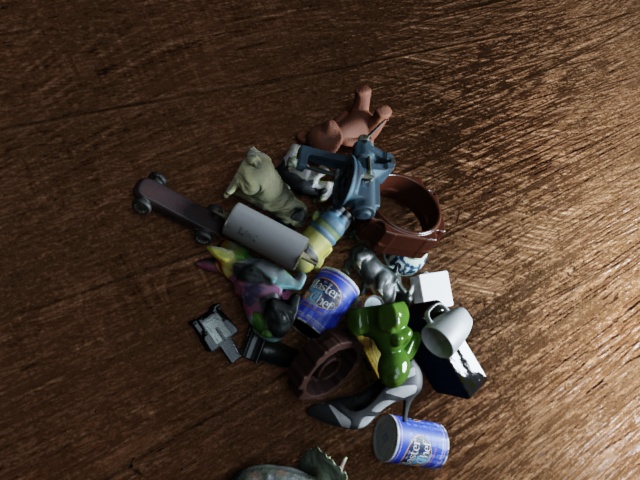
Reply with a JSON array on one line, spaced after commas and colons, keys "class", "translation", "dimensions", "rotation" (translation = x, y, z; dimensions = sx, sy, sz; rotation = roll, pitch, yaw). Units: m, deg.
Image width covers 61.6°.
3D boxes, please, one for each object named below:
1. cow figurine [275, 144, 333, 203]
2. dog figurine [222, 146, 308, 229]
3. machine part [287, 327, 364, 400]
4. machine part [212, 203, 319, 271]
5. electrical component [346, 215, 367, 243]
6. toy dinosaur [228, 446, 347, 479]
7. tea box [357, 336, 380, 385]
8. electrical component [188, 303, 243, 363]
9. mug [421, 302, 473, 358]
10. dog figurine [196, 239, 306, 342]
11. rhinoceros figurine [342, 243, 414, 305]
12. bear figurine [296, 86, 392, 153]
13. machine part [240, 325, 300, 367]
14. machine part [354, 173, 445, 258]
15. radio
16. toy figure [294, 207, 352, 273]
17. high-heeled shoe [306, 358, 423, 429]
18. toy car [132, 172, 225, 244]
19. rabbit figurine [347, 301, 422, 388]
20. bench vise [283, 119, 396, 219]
[{"class": "cow figurine", "translation": [-0.027, -0.133, 1.239], "dimensions": [0.167, 0.068, 0.098], "rotation": [38, 73, -11]}, {"class": "dog figurine", "translation": [-0.094, -0.103, 1.151], "dimensions": [0.190, 0.172, 0.121], "rotation": [29, 81, -10]}, {"class": "machine part", "translation": [0.011, 0.261, 1.135], "dimensions": [0.179, 0.179, 0.056], "rotation": [-26, 51, -26]}, {"class": "machine part", "translation": [-0.112, -0.007, 1.109], "dimensions": [0.243, 0.079, 0.079], "rotation": [28, 69, -1]}, {"class": "electrical component", "translation": [0.108, -0.031, 1.294], "dimensions": [0.102, 0.045, 0.078], "rotation": [-10, 85, -33]}, {"class": "toy dinosaur", "translation": [-0.103, 0.511, 1.065], "dimensions": [0.405, 0.131, 0.192], "rotation": [9, 64, -19]}, {"class": "tea box", "translation": [0.138, 0.262, 1.243], "dimensions": [0.098, 0.068, 0.169], "rotation": [-30, 93, -25]}, {"class": "electrical component", "translation": [-0.207, 0.195, 1.106], "dimensions": [0.075, 0.048, 0.119], "rotation": [-39, 98, -25]}, {"class": "mug", "translation": [0.277, 0.185, 1.175], "dimensions": [0.107, 0.081, 0.109], "rotation": [-33, 87, -35]}, {"class": "dog figurine", "translation": [-0.153, 0.093, 1.114], "dimensions": [0.219, 0.108, 0.191], "rotation": [25, 51, -14]}, {"class": "rhinoceros figurine", "translation": [0.140, 0.091, 1.277], "dimensions": [0.190, 0.073, 0.112], "rotation": [45, 52, -6]}, {"class": "bear figurine", "translation": [0.052, -0.270, 1.274], "dimensions": [0.196, 0.131, 0.120], "rotation": [-20, 59, -30]}, {"class": "machine part", "translation": [-0.102, 0.237, 1.154], "dimensions": [0.139, 0.039, 0.084], "rotation": [27, 65, -17]}, {"class": "machine part", "translation": [0.185, -0.064, 1.270], "dimensions": [0.201, 0.087, 0.201], "rotation": [9, 52, -18]}, {"class": "radio", "translation": [0.282, 0.258, 1.275], "dimensions": [0.073, 0.131, 0.229], "rotation": [-33, 94, -26]}, {"class": "toy figure", "translation": [-0.005, -0.006, 1.197], "dimensions": [0.082, 0.089, 0.180], "rotation": [41, 88, 24]}, {"class": "high-heeled shoe", "translation": [0.096, 0.323, 1.161], "dimensions": [0.249, 0.086, 0.145], "rotation": [2, 95, -1]}, {"class": "toy car", "translation": [-0.290, -0.062, 1.113], "dimensions": [0.202, 0.053, 0.089], "rotation": [29, 49, -19]}, {"class": "rabbit figurine", "translation": [0.141, 0.218, 1.121], "dimensions": [0.159, 0.121, 0.170], "rotation": [6, 74, -61]}, {"class": "bench vise", "translation": [0.047, -0.159, 1.165], "dimensions": [0.240, 0.129, 0.223], "rotation": [13, 69, -17]}]
